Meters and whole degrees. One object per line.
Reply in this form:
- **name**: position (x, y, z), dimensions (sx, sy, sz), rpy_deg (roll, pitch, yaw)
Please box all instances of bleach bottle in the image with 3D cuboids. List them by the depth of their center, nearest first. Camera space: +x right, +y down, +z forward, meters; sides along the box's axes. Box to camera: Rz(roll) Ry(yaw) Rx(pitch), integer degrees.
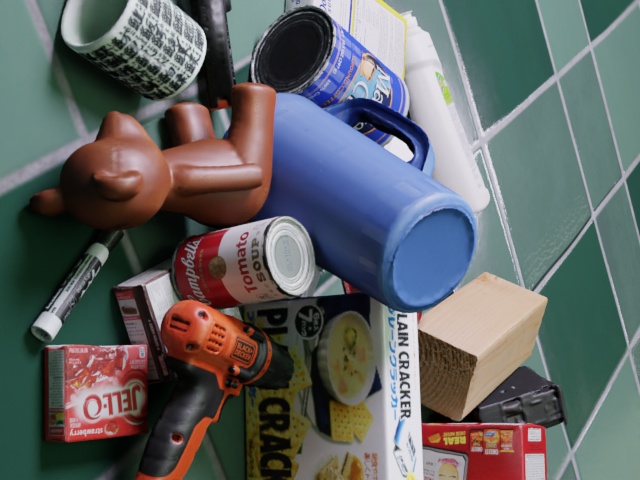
- **bleach bottle**: position (0.137, -0.152, 1.293), dimensions (0.102, 0.068, 0.251), rpy_deg (-45, 117, -74)

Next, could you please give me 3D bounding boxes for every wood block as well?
- **wood block**: position (0.181, 0.121, 1.264), dimensions (0.205, 0.091, 0.090), rpy_deg (-26, 133, -54)

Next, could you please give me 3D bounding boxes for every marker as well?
- **marker**: position (-0.189, 0.030, 0.843), dimensions (0.020, 0.020, 0.121), rpy_deg (57, 43, -32)

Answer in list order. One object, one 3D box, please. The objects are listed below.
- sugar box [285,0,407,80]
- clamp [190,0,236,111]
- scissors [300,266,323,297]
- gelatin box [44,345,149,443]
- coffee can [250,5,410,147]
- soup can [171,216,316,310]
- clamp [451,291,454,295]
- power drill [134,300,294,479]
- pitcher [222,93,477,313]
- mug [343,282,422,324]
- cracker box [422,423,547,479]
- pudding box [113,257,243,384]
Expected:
- **sugar box**: position (0.031, -0.234, 1.176), dimensions (0.176, 0.048, 0.093), rpy_deg (23, 66, -47)
- **clamp**: position (-0.100, -0.225, 0.967), dimensions (0.164, 0.036, 0.210), rpy_deg (-101, -176, -67)
- **scissors**: position (-0.007, 0.001, 1.106), dimensions (0.096, 0.016, 0.201), rpy_deg (60, 41, -26)
- **gelatin box**: position (-0.174, 0.119, 0.839), dimensions (0.089, 0.030, 0.073), rpy_deg (8, 78, -54)
- **coffee can**: position (0.012, -0.159, 1.086), dimensions (0.140, 0.103, 0.103), rpy_deg (31, 60, -48)
- **soup can**: position (-0.063, 0.021, 0.883), dimensions (0.068, 0.102, 0.068), rpy_deg (20, 65, -50)
- **clamp**: position (0.122, 0.014, 1.268), dimensions (0.120, 0.039, 0.171), rpy_deg (-2, 88, -64)
- **power drill**: position (-0.094, 0.154, 0.881), dimensions (0.184, 0.057, 0.187), rpy_deg (37, 69, -58)
- **pitcher**: position (0.029, -0.040, 0.942), dimensions (0.144, 0.243, 0.149), rpy_deg (5, 110, -41)
- **mug**: position (0.084, 0.045, 1.169), dimensions (0.093, 0.082, 0.117), rpy_deg (4, 81, -54)
- **cracker box**: position (0.165, 0.309, 1.168), dimensions (0.072, 0.164, 0.214), rpy_deg (13, 74, -51)
- **pudding box**: position (-0.118, 0.062, 0.922), dimensions (0.113, 0.039, 0.090), rpy_deg (-31, 107, -55)
